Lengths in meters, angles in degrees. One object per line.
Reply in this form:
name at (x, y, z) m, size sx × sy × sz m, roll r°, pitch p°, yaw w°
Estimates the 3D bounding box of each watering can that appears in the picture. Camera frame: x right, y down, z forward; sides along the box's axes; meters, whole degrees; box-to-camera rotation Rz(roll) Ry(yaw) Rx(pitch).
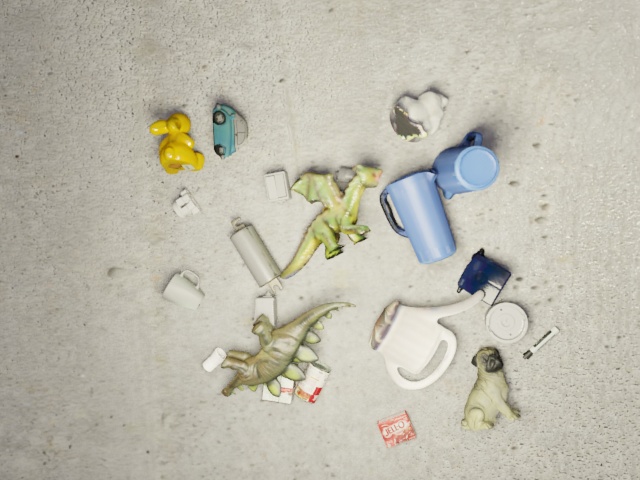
watering can at (0.273, 0.239, 1.394) m, size 0.225 × 0.105 × 0.344 m, roll 29°, pitch 102°, yaw 6°

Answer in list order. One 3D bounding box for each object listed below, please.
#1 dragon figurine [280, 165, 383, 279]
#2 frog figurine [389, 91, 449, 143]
dragon figurine at (0.004, -0.072, 1.432) m, size 0.407 × 0.122 × 0.244 m, roll -28°, pitch 82°, yaw 19°
frog figurine at (0.275, -0.352, 1.431) m, size 0.138 × 0.120 × 0.162 m, roll 34°, pitch 58°, yaw 14°
